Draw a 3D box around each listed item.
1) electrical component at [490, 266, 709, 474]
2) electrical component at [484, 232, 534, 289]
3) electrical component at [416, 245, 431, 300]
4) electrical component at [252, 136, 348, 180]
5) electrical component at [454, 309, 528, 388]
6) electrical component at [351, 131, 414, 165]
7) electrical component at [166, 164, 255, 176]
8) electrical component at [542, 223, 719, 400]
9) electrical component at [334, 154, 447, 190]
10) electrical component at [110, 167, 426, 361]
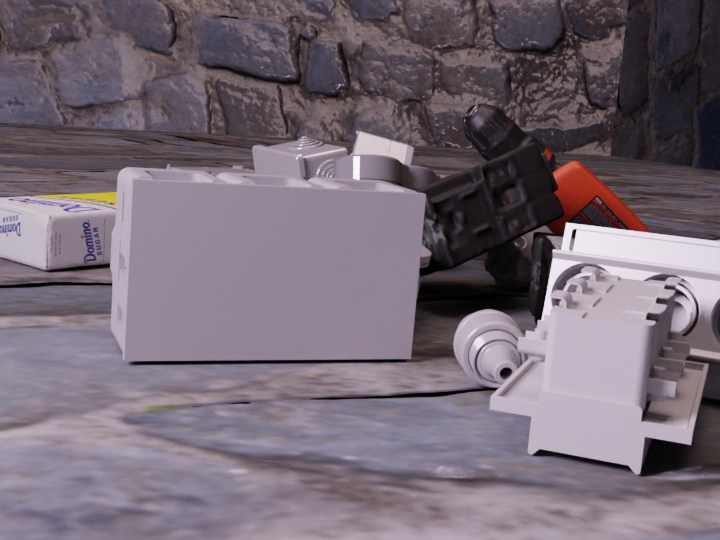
[{"bbox_3d":[0.112,0.038,0.475,0.079,0.063,0.121,8,10,20],"label":"electrical component"},{"bbox_3d":[0.129,-0.008,0.822,0.062,0.043,0.043,-1,11,-39],"label":"electrical component"},{"bbox_3d":[0.000,0.000,0.659,0.080,0.051,0.080,13,10,-2],"label":"electrical component"},{"bbox_3d":[-0.044,-0.059,0.883,0.048,0.099,0.100,-15,17,-26],"label":"electrical component"},{"bbox_3d":[0.066,0.041,0.522,0.035,0.035,0.061,4,12,-4],"label":"electrical component"},{"bbox_3d":[0.014,-0.072,0.941,0.061,0.096,0.061,15,-33,-5],"label":"electrical component"},{"bbox_3d":[-0.128,-0.059,0.947,0.096,0.061,0.062,-4,12,-41],"label":"electrical component"},{"bbox_3d":[0.164,0.024,0.564,0.121,0.078,0.063,9,-5,26],"label":"electrical component"},{"bbox_3d":[0.033,-0.041,0.846,0.052,0.073,0.138,-4,-9,38],"label":"electrical component"},{"bbox_3d":[-0.050,-0.003,0.561,0.150,0.089,0.062,1,10,-20],"label":"electrical component"}]
